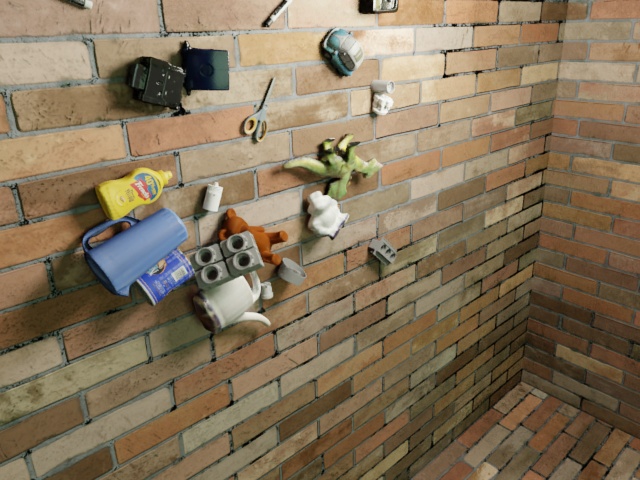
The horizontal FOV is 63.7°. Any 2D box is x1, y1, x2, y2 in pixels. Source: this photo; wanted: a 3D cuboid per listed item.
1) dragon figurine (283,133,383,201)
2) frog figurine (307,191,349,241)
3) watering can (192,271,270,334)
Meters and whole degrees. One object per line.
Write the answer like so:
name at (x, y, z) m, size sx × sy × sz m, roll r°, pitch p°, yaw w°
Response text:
dragon figurine at (0.049, -0.226, 1.777) m, size 0.414 × 0.124 × 0.237 m, roll -23°, pitch 128°, yaw -27°
frog figurine at (0.005, -0.090, 1.785) m, size 0.158 × 0.123 × 0.138 m, roll 42°, pitch 86°, yaw -14°
watering can at (-0.268, 0.207, 1.607) m, size 0.227 × 0.105 × 0.340 m, roll -37°, pitch 131°, yaw -27°
